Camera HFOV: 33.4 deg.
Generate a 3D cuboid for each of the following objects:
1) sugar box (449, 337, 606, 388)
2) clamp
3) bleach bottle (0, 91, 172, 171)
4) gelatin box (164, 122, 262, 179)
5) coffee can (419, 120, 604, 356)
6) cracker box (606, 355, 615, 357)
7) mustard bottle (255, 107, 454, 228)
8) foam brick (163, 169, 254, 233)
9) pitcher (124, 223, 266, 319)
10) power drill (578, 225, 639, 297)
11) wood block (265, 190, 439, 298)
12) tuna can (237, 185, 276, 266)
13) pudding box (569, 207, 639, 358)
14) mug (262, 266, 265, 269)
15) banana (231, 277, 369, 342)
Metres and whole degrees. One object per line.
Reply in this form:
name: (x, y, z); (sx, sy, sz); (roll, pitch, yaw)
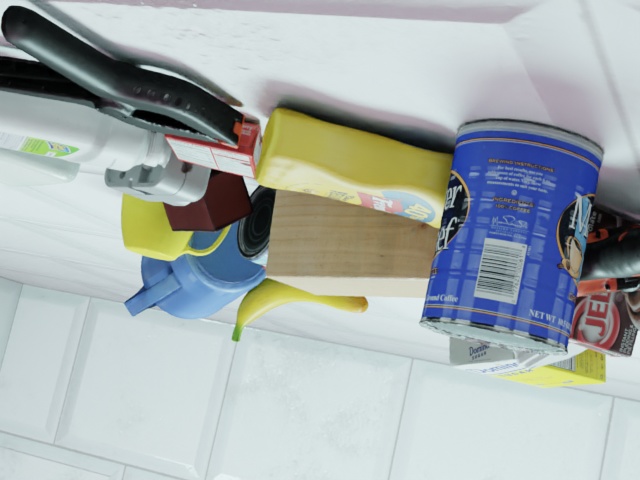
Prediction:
sugar box: (0.237, 0.135, 1.209); (0.175, 0.048, 0.094); (14, 161, -40)
clamp: (-0.156, -0.110, 0.779); (0.209, 0.036, 0.165); (18, 170, -33)
bleach bottle: (-0.247, -0.102, 0.878); (0.250, 0.068, 0.103); (14, 172, -22)
gelatin box: (-0.085, -0.081, 0.886); (0.073, 0.030, 0.089); (14, 171, 2)
coffee can: (0.132, 0.000, 0.735); (0.103, 0.140, 0.103); (12, 171, 2)
cracker box: (0.288, 0.088, 1.281); (0.164, 0.072, 0.213); (10, 171, 17)
mustard bottle: (0.050, -0.049, 0.808); (0.191, 0.058, 0.096); (13, 171, -8)
foam brick: (-0.112, -0.041, 1.041); (0.052, 0.051, 0.078); (-29, -161, -36)
pitcher: (-0.142, 0.028, 1.289); (0.145, 0.149, 0.243); (15, 168, -15)
power drill: (0.260, 0.007, 0.782); (0.184, 0.057, 0.188); (-8, 173, -22)
wood block: (0.066, -0.001, 0.924); (0.206, 0.090, 0.090); (0, 166, 32)
tuna can: (-0.047, -0.016, 1.054); (0.033, 0.086, 0.086); (20, 168, -31)
pudding box: (0.233, 0.035, 0.897); (0.089, 0.113, 0.039); (17, 174, -30)
mug: (-0.007, 0.001, 1.117); (0.093, 0.081, 0.117); (13, 171, -3)
banana: (-0.028, 0.069, 1.252); (0.198, 0.069, 0.037); (-17, 174, 35)
